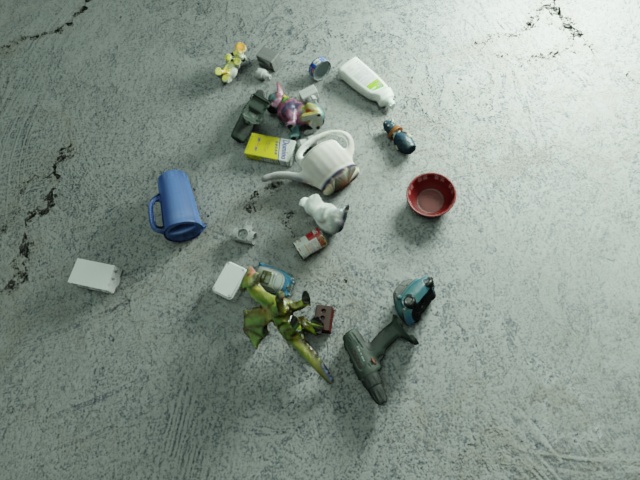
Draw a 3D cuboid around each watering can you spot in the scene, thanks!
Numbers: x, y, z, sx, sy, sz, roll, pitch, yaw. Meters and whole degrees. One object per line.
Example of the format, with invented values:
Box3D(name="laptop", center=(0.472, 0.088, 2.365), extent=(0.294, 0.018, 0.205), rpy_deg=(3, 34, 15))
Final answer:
Box3D(name="watering can", center=(-0.014, -0.243, 1.785), extent=(0.349, 0.227, 0.102), rpy_deg=(-36, -22, -6))

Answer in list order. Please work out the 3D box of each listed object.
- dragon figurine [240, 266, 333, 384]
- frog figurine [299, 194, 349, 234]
Box3D(name="dragon figurine", center=(-0.129, 0.269, 1.577), extent=(0.240, 0.410, 0.123), rpy_deg=(-21, 1, 35))
Box3D(name="frog figurine", center=(0.005, -0.085, 1.695), extent=(0.159, 0.122, 0.138), rpy_deg=(11, 9, -5))
